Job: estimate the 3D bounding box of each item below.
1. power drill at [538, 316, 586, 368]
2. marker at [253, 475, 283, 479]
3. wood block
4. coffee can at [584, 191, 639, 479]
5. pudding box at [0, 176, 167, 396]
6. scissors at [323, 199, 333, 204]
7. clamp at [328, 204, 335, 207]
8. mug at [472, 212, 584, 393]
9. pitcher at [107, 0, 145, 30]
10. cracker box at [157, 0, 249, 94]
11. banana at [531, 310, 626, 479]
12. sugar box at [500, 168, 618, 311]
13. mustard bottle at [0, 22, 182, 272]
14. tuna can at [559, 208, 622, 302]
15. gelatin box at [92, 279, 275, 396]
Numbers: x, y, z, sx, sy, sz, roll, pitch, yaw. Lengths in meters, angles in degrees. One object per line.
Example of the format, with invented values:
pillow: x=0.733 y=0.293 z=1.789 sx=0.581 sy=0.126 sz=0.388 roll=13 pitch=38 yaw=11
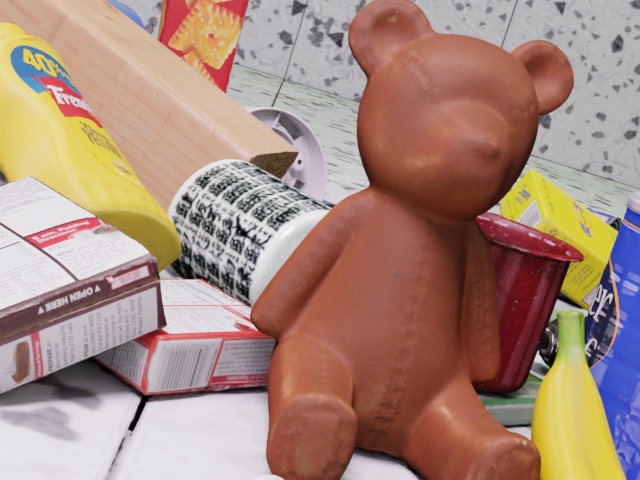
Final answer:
power drill: x=0.249 y=0.097 z=0.656 sx=0.184 sy=0.057 sz=0.188 roll=7 pitch=16 yaw=-23
marker: x=0.002 y=0.109 z=0.322 sx=0.020 sy=0.020 sz=0.121 roll=12 pitch=12 yaw=-25
wood block: x=-0.129 y=-0.084 z=0.714 sx=0.206 sy=0.091 sz=0.090 roll=39 pitch=16 yaw=11
coffee can: x=0.172 y=0.060 z=0.501 sx=0.103 sy=0.140 sz=0.103 roll=17 pitch=11 yaw=-4
pudding box: x=-0.133 y=0.016 z=0.449 sx=0.089 sy=0.039 sz=0.114 roll=-23 pitch=33 yaw=-36
scissors: x=0.007 y=-0.034 z=1.022 sx=0.096 sy=0.016 sz=0.201 roll=19 pitch=11 yaw=1
clamp: x=0.086 y=-0.011 z=0.916 sx=0.165 sy=0.036 sz=0.209 roll=-4 pitch=-13 yaw=33
mug: x=0.081 y=0.027 z=0.590 sx=0.093 sy=0.081 sz=0.117 roll=13 pitch=12 yaw=-22
pitcher: x=-0.286 y=-0.195 z=0.940 sx=0.242 sy=0.149 sz=0.145 roll=25 pitch=36 yaw=-53
cracker box: x=-0.115 y=-0.161 z=0.938 sx=0.072 sy=0.214 sz=0.164 roll=13 pitch=12 yaw=-12
banana: x=0.107 y=0.100 z=0.406 sx=0.037 sy=0.069 sz=0.198 roll=-8 pitch=23 yaw=2
sugar box: x=0.217 y=0.026 z=0.796 sx=0.176 sy=0.048 sz=0.093 roll=32 pitch=25 yaw=-12
mustard bottle: x=-0.154 y=-0.060 z=0.602 sx=0.192 sy=0.058 sz=0.096 roll=53 pitch=10 yaw=28
tuna can: x=0.239 y=0.015 z=0.957 sx=0.034 sy=0.086 sz=0.086 roll=22 pitch=12 yaw=26
gelatin box: x=-0.068 y=0.044 z=0.501 sx=0.073 sy=0.030 sz=0.089 roll=25 pitch=14 yaw=39
